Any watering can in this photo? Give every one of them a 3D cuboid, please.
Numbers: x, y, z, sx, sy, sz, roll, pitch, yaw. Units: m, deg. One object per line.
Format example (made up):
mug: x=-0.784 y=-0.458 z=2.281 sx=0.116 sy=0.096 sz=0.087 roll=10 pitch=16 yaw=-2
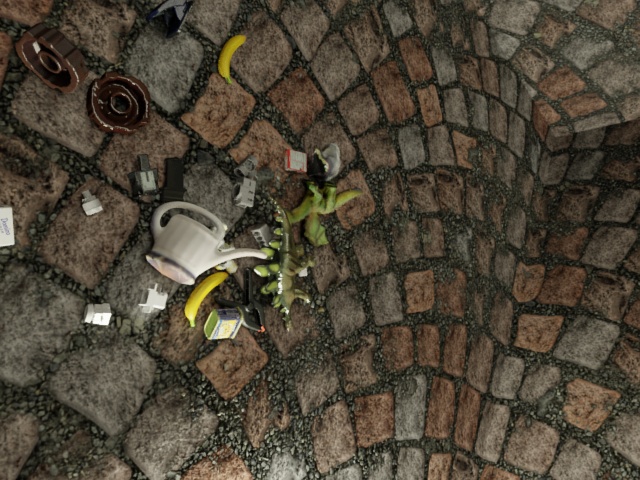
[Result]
watering can: x=-0.344 y=0.030 z=1.487 sx=0.347 sy=0.102 sz=0.228 roll=30 pitch=68 yaw=-3

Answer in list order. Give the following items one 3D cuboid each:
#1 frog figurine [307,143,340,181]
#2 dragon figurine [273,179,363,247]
frog figurine: x=0.039 y=-0.296 z=1.935 sx=0.161 sy=0.123 sz=0.135 roll=-29 pitch=130 yaw=-48
dragon figurine: x=0.006 y=-0.096 z=1.907 sx=0.410 sy=0.123 sz=0.242 roll=5 pitch=98 yaw=-40
